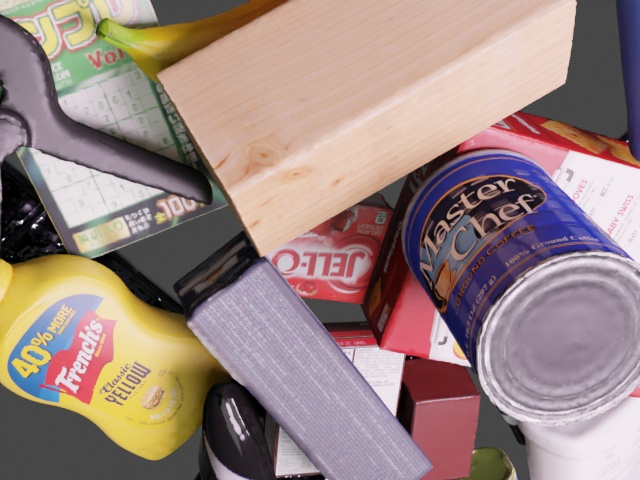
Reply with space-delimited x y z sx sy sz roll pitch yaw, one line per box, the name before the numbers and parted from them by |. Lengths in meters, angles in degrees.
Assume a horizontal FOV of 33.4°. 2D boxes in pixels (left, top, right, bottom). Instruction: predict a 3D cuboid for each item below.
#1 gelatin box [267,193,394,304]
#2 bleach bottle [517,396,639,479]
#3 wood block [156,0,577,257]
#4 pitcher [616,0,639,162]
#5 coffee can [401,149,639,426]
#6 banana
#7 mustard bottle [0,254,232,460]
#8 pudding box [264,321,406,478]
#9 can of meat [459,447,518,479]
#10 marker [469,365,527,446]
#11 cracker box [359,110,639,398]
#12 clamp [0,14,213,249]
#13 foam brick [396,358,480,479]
gelatin box | -0.004 0.001 0.698 0.089 0.030 0.073 9 115 -18
bleach bottle | 0.211 0.220 0.842 0.102 0.068 0.251 -29 126 -29
wood block | 0.028 -0.090 0.595 0.206 0.091 0.090 -30 157 -4
pitcher | 0.238 -0.172 0.623 0.145 0.149 0.243 -12 118 9
coffee can | 0.113 0.021 0.595 0.102 0.140 0.103 -5 117 -10
banana | -0.025 -0.134 0.607 0.197 0.037 0.069 -27 157 -6
mustard bottle | -0.152 0.063 0.674 0.191 0.058 0.096 35 103 -29
pudding box | 0.009 0.113 0.757 0.090 0.039 0.113 -1 115 -13
can of meat | 0.112 0.217 0.829 0.102 0.057 0.084 -21 118 -3
marker | 0.135 0.113 0.800 0.020 0.020 0.121 -32 120 4
cracker box | 0.154 0.008 0.719 0.213 0.072 0.164 13 112 -19
clamp | -0.166 -0.058 0.592 0.164 0.036 0.210 -30 109 -14
foam brick | 0.081 0.131 0.777 0.051 0.053 0.078 -3 118 -12
